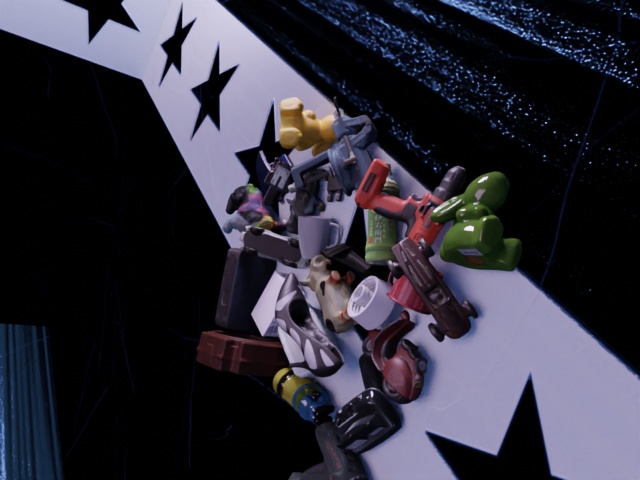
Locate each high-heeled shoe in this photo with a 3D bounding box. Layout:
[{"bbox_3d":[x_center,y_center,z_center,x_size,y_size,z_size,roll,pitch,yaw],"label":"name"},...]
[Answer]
[{"bbox_3d":[-0.019,0.179,1.192,0.145,0.086,0.248,-17,68,33],"label":"high-heeled shoe"}]

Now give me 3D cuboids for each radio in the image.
[{"bbox_3d":[-0.204,0.139,1.484,0.073,0.131,0.229,4,84,51],"label":"radio"}]

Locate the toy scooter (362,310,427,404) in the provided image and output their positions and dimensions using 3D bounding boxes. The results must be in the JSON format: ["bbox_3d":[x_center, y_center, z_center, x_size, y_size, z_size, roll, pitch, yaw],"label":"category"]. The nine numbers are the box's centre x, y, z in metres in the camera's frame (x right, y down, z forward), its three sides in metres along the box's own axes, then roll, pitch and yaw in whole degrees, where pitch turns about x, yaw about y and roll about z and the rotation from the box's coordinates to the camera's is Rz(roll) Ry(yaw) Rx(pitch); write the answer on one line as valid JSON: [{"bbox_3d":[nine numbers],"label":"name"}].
[{"bbox_3d":[0.157,0.219,1.055,0.135,0.075,0.184,-59,37,20],"label":"toy scooter"}]

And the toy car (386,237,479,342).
[{"bbox_3d":[0.201,0.088,0.968,0.089,0.053,0.202,-34,87,8],"label":"toy car"}]

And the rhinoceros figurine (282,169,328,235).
[{"bbox_3d":[-0.043,-0.107,1.397,0.112,0.073,0.190,15,92,51],"label":"rhinoceros figurine"}]

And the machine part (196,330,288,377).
[{"bbox_3d":[-0.196,0.288,1.376,0.201,0.201,0.087,0,76,52],"label":"machine part"}]

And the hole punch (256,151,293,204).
[{"bbox_3d":[-0.140,-0.182,1.531,0.115,0.092,0.142,-57,45,30],"label":"hole punch"}]

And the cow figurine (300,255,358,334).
[{"bbox_3d":[0.025,0.122,1.240,0.127,0.085,0.195,-44,55,40],"label":"cow figurine"}]

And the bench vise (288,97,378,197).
[{"bbox_3d":[0.027,-0.187,1.254,0.241,0.129,0.223,-24,85,14],"label":"bench vise"}]

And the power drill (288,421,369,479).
[{"bbox_3d":[0.018,0.524,1.139,0.207,0.086,0.232,-55,42,32],"label":"power drill"}]

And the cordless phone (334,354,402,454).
[{"bbox_3d":[0.086,0.333,1.124,0.146,0.088,0.184,-48,35,33],"label":"cordless phone"}]

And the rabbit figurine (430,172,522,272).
[{"bbox_3d":[0.285,-0.036,0.956,0.159,0.121,0.170,-12,53,56],"label":"rabbit figurine"}]

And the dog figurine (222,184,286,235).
[{"bbox_3d":[-0.169,-0.067,1.524,0.219,0.108,0.191,3,80,48],"label":"dog figurine"}]

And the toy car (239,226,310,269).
[{"bbox_3d":[-0.117,0.019,1.401,0.202,0.056,0.073,17,93,17],"label":"toy car"}]

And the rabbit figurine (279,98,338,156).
[{"bbox_3d":[-0.013,-0.270,1.357,0.162,0.173,0.122,74,-169,-69],"label":"rabbit figurine"}]

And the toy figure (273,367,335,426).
[{"bbox_3d":[-0.040,0.358,1.250,0.180,0.089,0.082,34,100,53],"label":"toy figure"}]

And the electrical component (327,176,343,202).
[{"bbox_3d":[0.042,-0.141,1.339,0.063,0.021,0.094,3,83,53],"label":"electrical component"}]

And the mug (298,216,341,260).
[{"bbox_3d":[-0.003,-0.004,1.324,0.110,0.081,0.107,6,98,15],"label":"mug"}]

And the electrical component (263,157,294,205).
[{"bbox_3d":[-0.109,-0.153,1.433,0.048,0.075,0.119,-75,9,-79],"label":"electrical component"}]

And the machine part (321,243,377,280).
[{"bbox_3d":[0.071,0.048,1.205,0.139,0.084,0.039,35,129,42],"label":"machine part"}]
